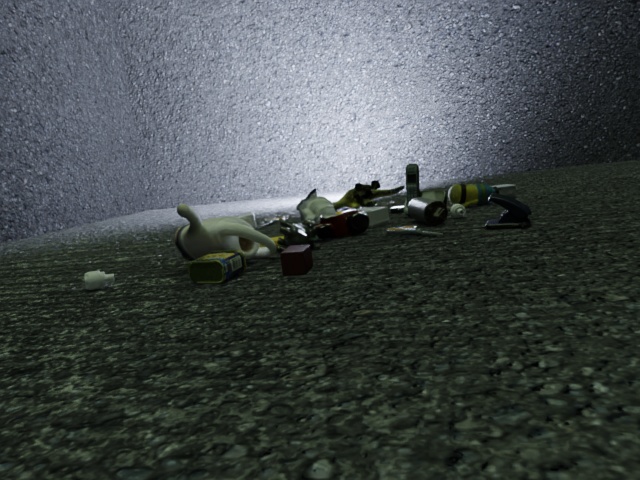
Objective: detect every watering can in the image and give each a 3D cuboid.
[{"bbox_3d":[-0.260,-0.012,1.233,0.223,0.106,0.344,-9,-22,34],"label":"watering can"}]

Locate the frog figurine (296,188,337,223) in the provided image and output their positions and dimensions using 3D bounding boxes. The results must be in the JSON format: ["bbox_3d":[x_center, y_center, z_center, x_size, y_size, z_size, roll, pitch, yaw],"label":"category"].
[{"bbox_3d":[0.006,-0.094,1.870,0.161,0.120,0.139,36,42,22],"label":"frog figurine"}]

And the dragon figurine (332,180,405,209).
[{"bbox_3d":[0.153,-0.179,2.250,0.412,0.122,0.241,-11,1,-34],"label":"dragon figurine"}]
